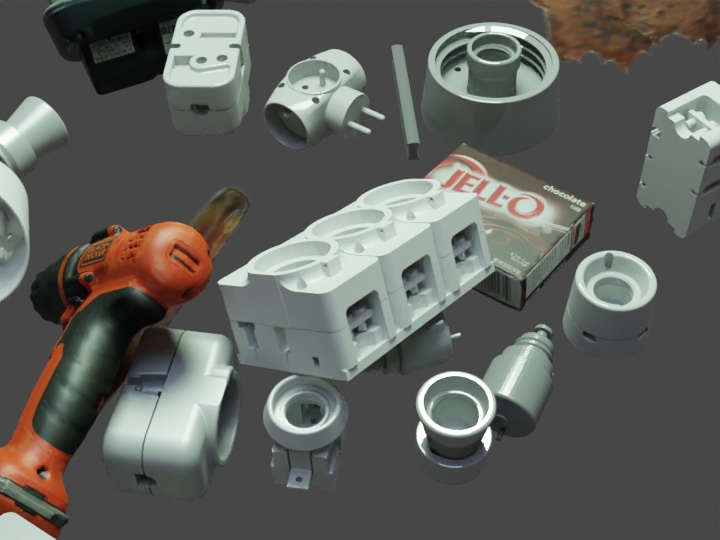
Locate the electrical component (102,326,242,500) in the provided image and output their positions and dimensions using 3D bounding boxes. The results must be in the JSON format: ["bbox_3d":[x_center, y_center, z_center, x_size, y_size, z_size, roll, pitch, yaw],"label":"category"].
[{"bbox_3d":[-0.105,0.084,0.632,0.059,0.053,0.095,6,49,8],"label":"electrical component"}]

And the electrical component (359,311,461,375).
[{"bbox_3d":[0.021,0.046,0.669,0.078,0.040,0.040,-15,50,-11],"label":"electrical component"}]

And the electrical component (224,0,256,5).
[{"bbox_3d":[-0.130,-0.297,0.970,0.109,0.056,0.108,10,50,12],"label":"electrical component"}]

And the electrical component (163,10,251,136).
[{"bbox_3d":[-0.117,-0.150,0.836,0.054,0.059,0.095,1,49,3],"label":"electrical component"}]

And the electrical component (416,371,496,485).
[{"bbox_3d":[0.054,0.092,0.618,0.045,0.055,0.045,-1,48,1],"label":"electrical component"}]

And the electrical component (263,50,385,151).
[{"bbox_3d":[-0.019,-0.124,0.819,0.079,0.044,0.077,27,55,23],"label":"electrical component"}]

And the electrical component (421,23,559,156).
[{"bbox_3d":[0.101,-0.145,0.822,0.108,0.060,0.108,-1,48,1],"label":"electrical component"}]

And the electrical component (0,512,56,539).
[{"bbox_3d":[-0.167,0.161,0.481,0.050,0.055,0.089,25,54,22],"label":"electrical component"}]

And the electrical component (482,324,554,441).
[{"bbox_3d":[0.098,0.065,0.650,0.040,0.040,0.078,20,52,19],"label":"electrical component"}]

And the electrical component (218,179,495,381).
[{"bbox_3d":[0.000,0.000,0.652,0.089,0.061,0.150,4,27,41],"label":"electrical component"}]

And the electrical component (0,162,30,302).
[{"bbox_3d":[-0.269,-0.029,0.714,0.099,0.099,0.064,-7,43,-4],"label":"electrical component"}]

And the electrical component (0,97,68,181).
[{"bbox_3d":[-0.254,-0.096,0.804,0.045,0.045,0.055,27,55,24],"label":"electrical component"}]

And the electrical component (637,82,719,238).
[{"bbox_3d":[0.234,-0.076,0.736,0.056,0.089,0.050,-27,53,-20],"label":"electrical component"}]

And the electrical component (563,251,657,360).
[{"bbox_3d":[0.159,0.021,0.681,0.055,0.047,0.055,-1,48,1],"label":"electrical component"}]

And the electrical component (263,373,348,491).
[{"bbox_3d":[-0.030,0.092,0.621,0.048,0.055,0.066,6,49,7],"label":"electrical component"}]
